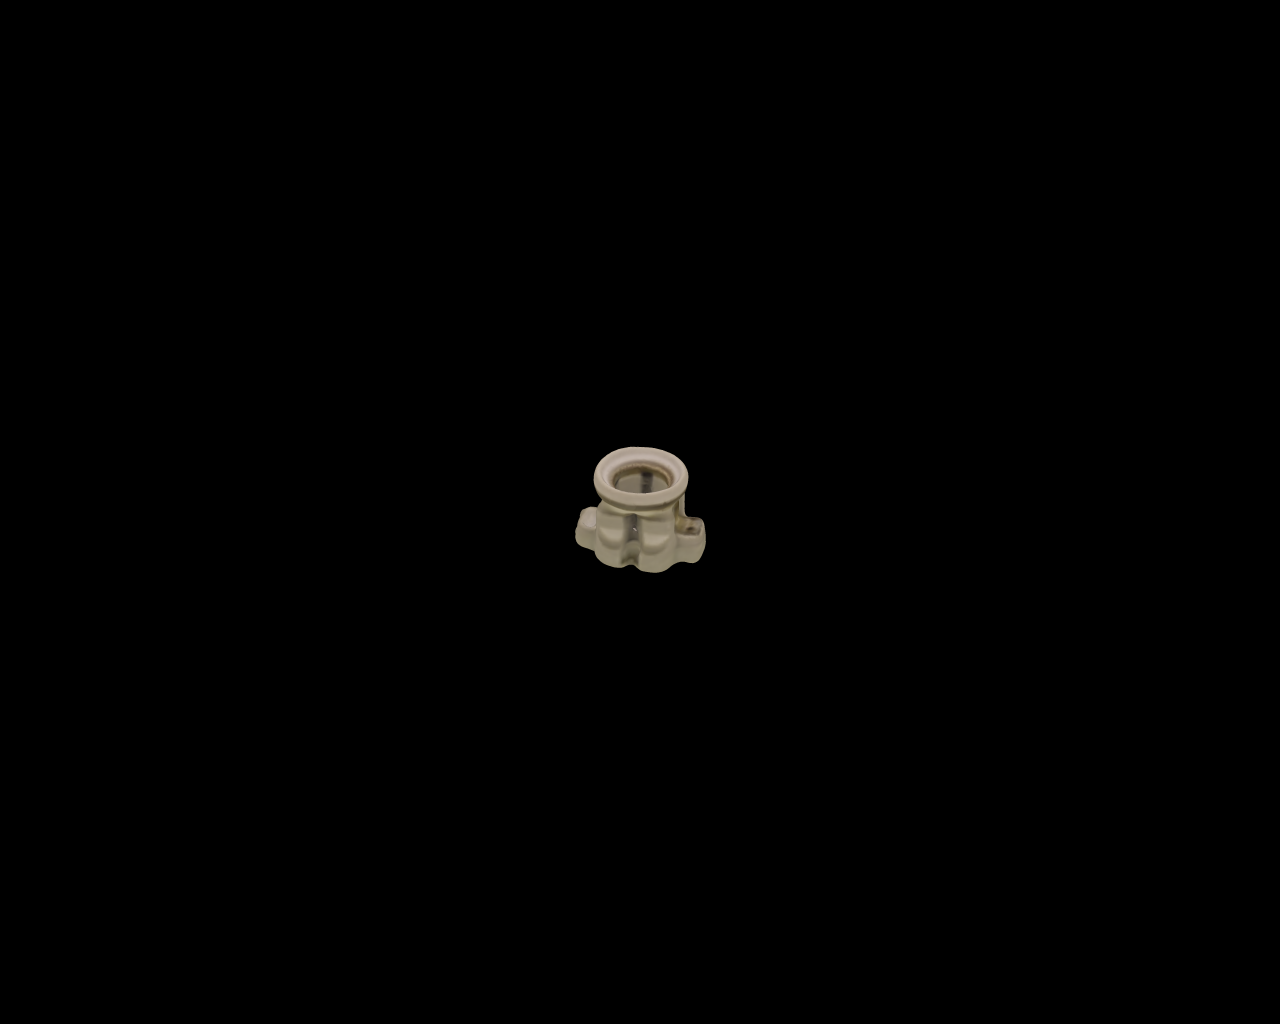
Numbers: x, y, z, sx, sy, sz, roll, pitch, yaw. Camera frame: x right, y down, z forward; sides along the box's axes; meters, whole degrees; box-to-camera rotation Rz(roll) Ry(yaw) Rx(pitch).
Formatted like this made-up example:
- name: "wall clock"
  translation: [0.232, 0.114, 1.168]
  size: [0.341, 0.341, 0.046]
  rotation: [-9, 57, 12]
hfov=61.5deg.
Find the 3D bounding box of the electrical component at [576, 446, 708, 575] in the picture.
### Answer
- name: "electrical component"
  translation: [0.001, -0.003, 0.650]
  size: [0.078, 0.056, 0.058]
  rotation: [8, 36, 11]
